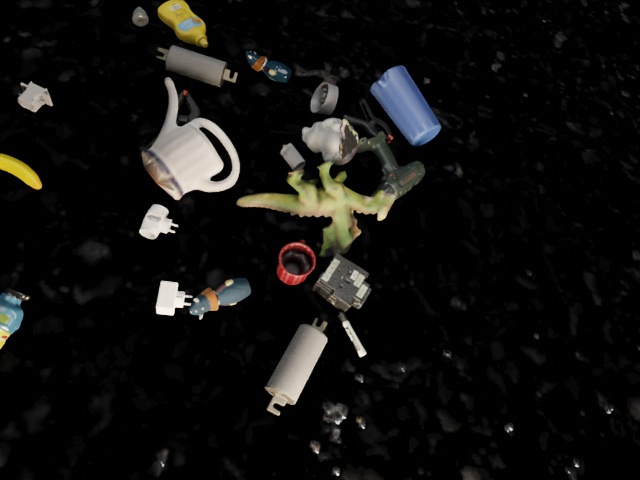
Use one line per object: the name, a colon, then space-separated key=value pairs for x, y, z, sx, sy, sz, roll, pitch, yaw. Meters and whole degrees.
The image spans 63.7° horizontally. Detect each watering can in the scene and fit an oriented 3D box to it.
watering can: x=-0.369 y=-0.253 z=1.358 sx=0.227 sy=0.349 sz=0.102 roll=-38 pitch=-5 yaw=-21

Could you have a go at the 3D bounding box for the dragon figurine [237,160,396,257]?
dragon figurine: x=0.004 y=-0.070 z=1.391 sx=0.411 sy=0.246 sz=0.120 roll=-20 pitch=-16 yaw=-7

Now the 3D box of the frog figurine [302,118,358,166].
frog figurine: x=0.027 y=-0.287 z=1.511 sx=0.159 sy=0.136 sz=0.124 roll=4 pitch=15 yaw=40
